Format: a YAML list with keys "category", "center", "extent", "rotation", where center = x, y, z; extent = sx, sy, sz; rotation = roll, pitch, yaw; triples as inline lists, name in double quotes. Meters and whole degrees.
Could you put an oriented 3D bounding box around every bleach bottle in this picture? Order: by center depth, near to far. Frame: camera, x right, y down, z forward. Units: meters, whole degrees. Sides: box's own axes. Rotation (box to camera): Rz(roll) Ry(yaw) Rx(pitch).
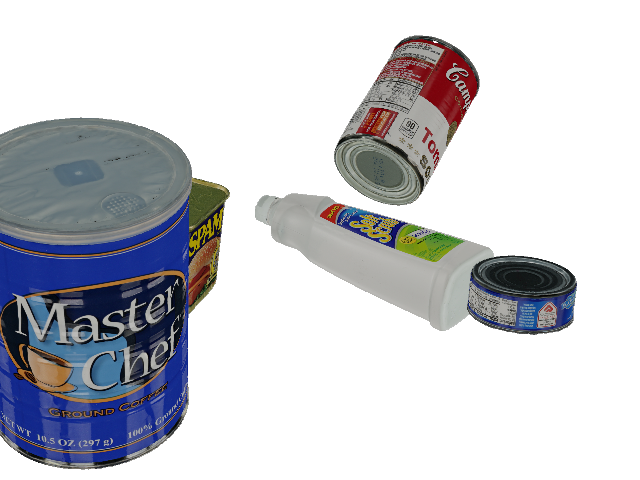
- category: "bleach bottle"
  center: [0.037, 0.007, 1.049]
  extent: [0.251, 0.068, 0.102]
  rotation: [20, 28, 29]

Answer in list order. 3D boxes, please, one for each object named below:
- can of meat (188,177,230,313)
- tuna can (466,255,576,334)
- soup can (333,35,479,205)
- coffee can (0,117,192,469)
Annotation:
- category: "can of meat"
  center: [-0.114, 0.007, 0.839]
  extent: [0.057, 0.084, 0.102]
  rotation: [14, 25, 12]
- category: "tuna can"
  center: [0.162, 0.042, 0.860]
  extent: [0.086, 0.034, 0.086]
  rotation: [2, 21, -1]
- category: "soup can"
  center: [0.060, -0.083, 0.740]
  extent: [0.068, 0.102, 0.068]
  rotation: [23, -30, 14]
- category: "coffee can"
  center: [-0.115, 0.025, 0.522]
  extent: [0.103, 0.140, 0.103]
  rotation: [3, 34, -3]
